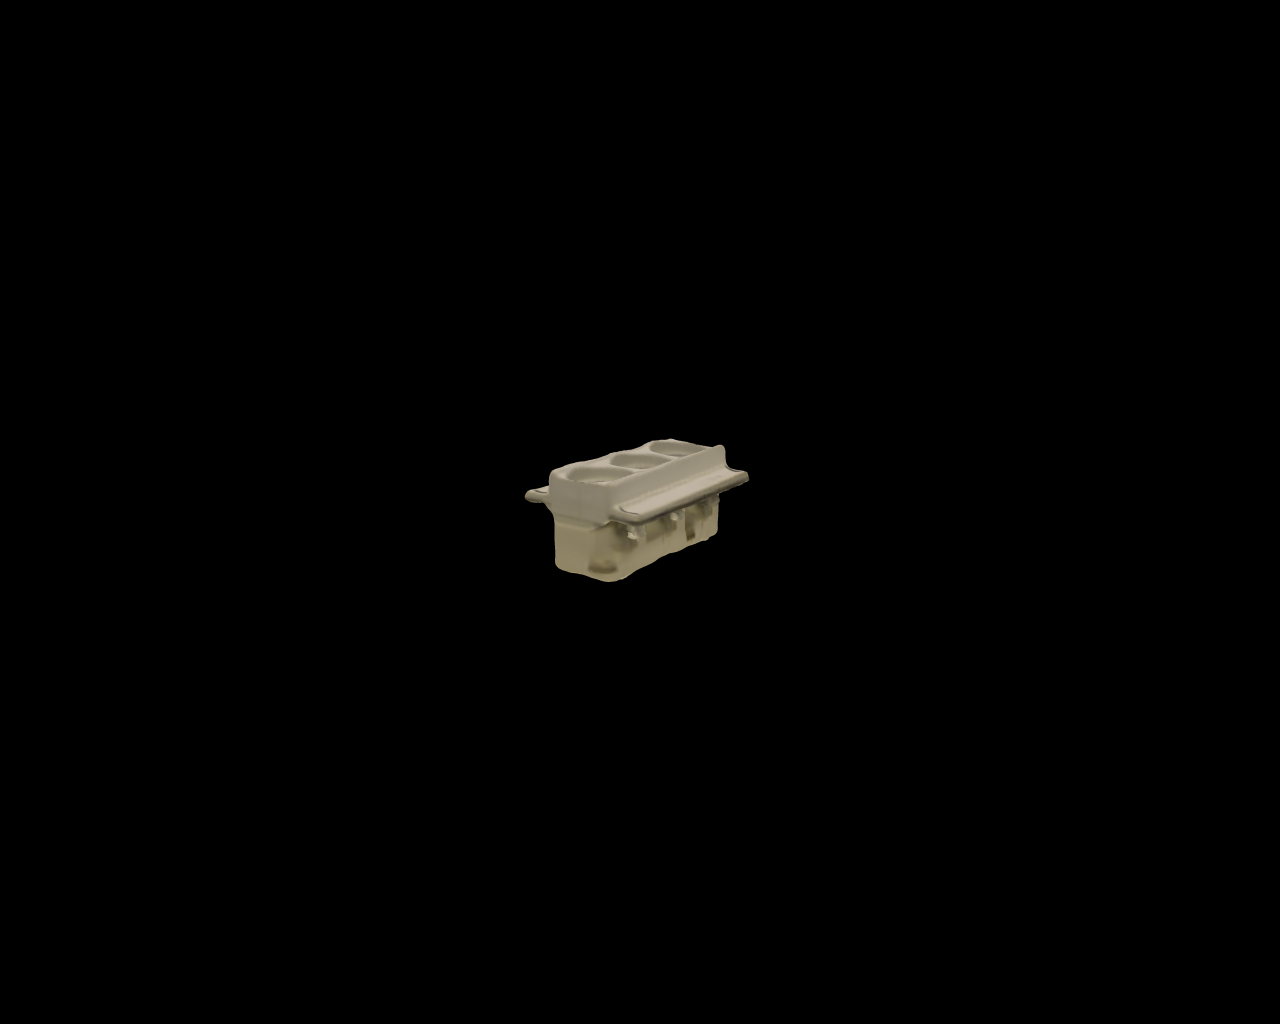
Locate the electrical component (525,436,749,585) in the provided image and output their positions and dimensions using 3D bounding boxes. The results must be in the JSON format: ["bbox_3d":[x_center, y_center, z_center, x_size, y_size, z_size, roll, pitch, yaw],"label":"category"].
[{"bbox_3d":[0.001,-0.003,0.650,0.079,0.063,0.121,11,19,34],"label":"electrical component"}]
